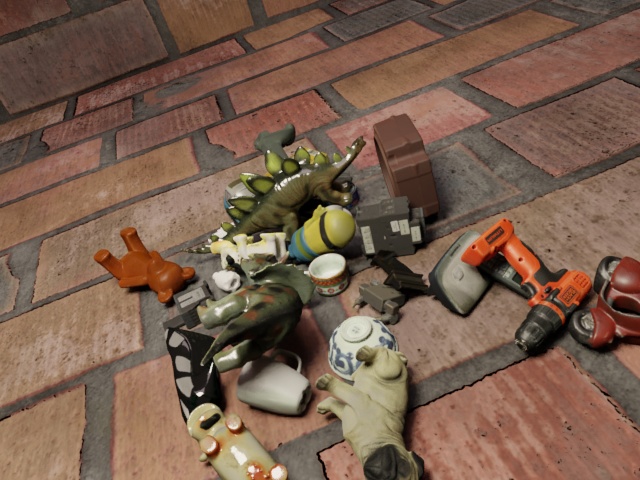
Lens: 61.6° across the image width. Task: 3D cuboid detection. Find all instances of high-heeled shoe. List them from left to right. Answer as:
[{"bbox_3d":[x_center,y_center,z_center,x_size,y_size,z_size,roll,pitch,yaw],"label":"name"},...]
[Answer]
[{"bbox_3d":[-0.239,0.241,0.968,0.249,0.086,0.145,1,73,57],"label":"high-heeled shoe"}]

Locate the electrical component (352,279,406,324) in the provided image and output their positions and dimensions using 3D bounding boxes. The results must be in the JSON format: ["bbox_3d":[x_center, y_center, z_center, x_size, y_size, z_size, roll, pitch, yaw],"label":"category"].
[{"bbox_3d":[0.109,0.111,0.983,0.078,0.045,0.102,-11,28,-42],"label":"electrical component"}]

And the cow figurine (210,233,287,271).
[{"bbox_3d":[-0.152,0.036,1.134,0.167,0.098,0.068,-7,-2,23],"label":"cow figurine"}]

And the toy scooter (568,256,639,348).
[{"bbox_3d":[0.474,0.102,0.811,0.135,0.075,0.184,17,52,39],"label":"toy scooter"}]

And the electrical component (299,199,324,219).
[{"bbox_3d":[-0.020,-0.076,1.296,0.094,0.021,0.063,5,42,30],"label":"electrical component"}]

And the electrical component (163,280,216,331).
[{"bbox_3d":[-0.272,0.141,1.102,0.119,0.047,0.075,-24,36,-10],"label":"electrical component"}]

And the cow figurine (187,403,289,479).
[{"bbox_3d":[-0.121,0.309,0.776,0.085,0.127,0.195,-39,55,-24],"label":"cow figurine"}]

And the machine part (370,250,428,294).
[{"bbox_3d":[0.145,0.060,1.018,0.084,0.039,0.139,3,23,-23],"label":"machine part"}]

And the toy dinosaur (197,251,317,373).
[{"bbox_3d":[-0.092,0.117,0.898,0.192,0.131,0.405,-28,11,-3],"label":"toy dinosaur"}]

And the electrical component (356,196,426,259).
[{"bbox_3d":[0.144,-0.024,1.080,0.134,0.114,0.058,-7,41,9],"label":"electrical component"}]

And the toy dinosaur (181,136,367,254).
[{"bbox_3d":[-0.093,-0.080,1.184,0.471,0.198,0.105,-40,26,11],"label":"toy dinosaur"}]

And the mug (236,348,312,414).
[{"bbox_3d":[-0.064,0.232,0.876,0.107,0.080,0.109,16,43,24],"label":"mug"}]

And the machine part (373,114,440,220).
[{"bbox_3d":[0.182,-0.151,1.156,0.087,0.200,0.202,-19,36,3],"label":"machine part"}]

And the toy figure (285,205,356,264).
[{"bbox_3d":[0.001,-0.002,1.105,0.180,0.082,0.089,-35,64,35],"label":"toy figure"}]

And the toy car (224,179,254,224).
[{"bbox_3d":[-0.186,-0.102,1.334,0.109,0.102,0.162,-29,39,-16],"label":"toy car"}]

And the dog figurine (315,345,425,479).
[{"bbox_3d":[0.104,0.257,0.765,0.172,0.121,0.191,-34,53,-15],"label":"dog figurine"}]

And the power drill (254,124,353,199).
[{"bbox_3d":[-0.060,-0.180,1.299,0.232,0.086,0.207,-18,66,-11],"label":"power drill"}]

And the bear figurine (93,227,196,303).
[{"bbox_3d":[-0.384,0.060,1.191,0.196,0.131,0.120,10,48,41],"label":"bear figurine"}]

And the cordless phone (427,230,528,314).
[{"bbox_3d":[0.292,0.080,0.925,0.184,0.088,0.146,31,56,24],"label":"cordless phone"}]

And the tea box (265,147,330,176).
[{"bbox_3d":[-0.061,-0.162,1.386,0.169,0.068,0.098,-39,41,-24],"label":"tea box"}]
